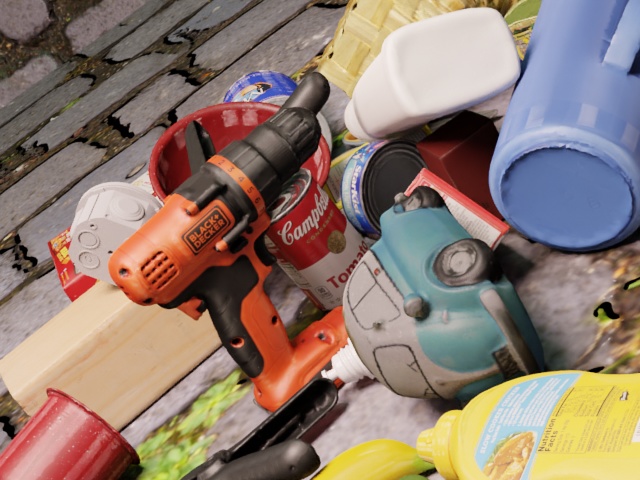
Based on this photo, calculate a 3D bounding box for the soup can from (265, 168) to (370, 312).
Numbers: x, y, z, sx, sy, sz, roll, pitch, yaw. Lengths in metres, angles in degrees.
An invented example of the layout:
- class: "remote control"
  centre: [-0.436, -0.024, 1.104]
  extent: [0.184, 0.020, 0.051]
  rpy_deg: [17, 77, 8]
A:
- class: "soup can"
  centre: [-0.006, 0.001, 0.867]
  extent: [0.069, 0.102, 0.068]
  rpy_deg: [-32, 26, 18]

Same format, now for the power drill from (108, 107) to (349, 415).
- class: "power drill"
  centre: [-0.033, 0.022, 0.764]
  extent: [0.184, 0.187, 0.057]
  rpy_deg: [-42, 24, -15]

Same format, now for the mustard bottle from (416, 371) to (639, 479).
- class: "mustard bottle"
  centre: [0.128, 0.109, 0.552]
  extent: [0.192, 0.058, 0.096]
  rpy_deg: [-9, 34, 44]

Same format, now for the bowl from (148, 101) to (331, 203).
- class: "bowl"
  centre: [-0.070, -0.052, 0.957]
  extent: [0.162, 0.055, 0.162]
  rpy_deg: [-1, 48, 1]

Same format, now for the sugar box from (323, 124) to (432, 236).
- class: "sugar box"
  centre: [0.034, -0.042, 0.977]
  extent: [0.176, 0.048, 0.093]
  rpy_deg: [-35, 23, 7]

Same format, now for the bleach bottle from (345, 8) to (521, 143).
- class: "bleach bottle"
  centre: [0.067, -0.116, 0.862]
  extent: [0.102, 0.068, 0.251]
  rpy_deg: [-19, 0, -14]

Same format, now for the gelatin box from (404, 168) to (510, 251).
- class: "gelatin box"
  centre: [0.094, -0.015, 0.771]
  extent: [0.030, 0.073, 0.089]
  rpy_deg: [-54, -3, -2]

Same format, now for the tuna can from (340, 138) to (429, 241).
- class: "tuna can"
  centre: [0.059, -0.041, 0.889]
  extent: [0.086, 0.086, 0.034]
  rpy_deg: [-45, 24, -24]

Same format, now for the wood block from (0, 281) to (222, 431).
- class: "wood block"
  centre: [-0.168, 0.087, 0.937]
  extent: [0.206, 0.090, 0.091]
  rpy_deg: [-40, 24, -13]

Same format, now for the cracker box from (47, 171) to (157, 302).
- class: "cracker box"
  centre: [-0.186, -0.011, 1.169]
  extent: [0.213, 0.072, 0.164]
  rpy_deg: [-36, 25, -6]

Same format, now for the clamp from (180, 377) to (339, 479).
- class: "clamp"
  centre: [-0.055, 0.154, 0.717]
  extent: [0.172, 0.039, 0.120]
  rpy_deg: [-33, 2, 23]

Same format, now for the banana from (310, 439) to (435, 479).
- class: "banana"
  centre: [-0.004, 0.179, 0.616]
  extent: [0.197, 0.037, 0.070]
  rpy_deg: [-46, 25, -25]

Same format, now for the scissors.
- class: "scissors"
  centre: [0.078, -0.093, 1.051]
  extent: [0.096, 0.016, 0.202]
  rpy_deg: [-47, 27, -22]

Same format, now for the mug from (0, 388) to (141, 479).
- class: "mug"
  centre: [-0.202, 0.177, 0.827]
  extent: [0.081, 0.093, 0.117]
  rpy_deg: [-52, 3, -25]

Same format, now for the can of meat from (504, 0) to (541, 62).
- class: "can of meat"
  centre: [0.221, -0.176, 0.937]
  extent: [0.102, 0.084, 0.057]
  rpy_deg: [-6, 36, 47]

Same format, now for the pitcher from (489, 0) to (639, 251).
- class: "pitcher"
  centre: [0.206, -0.115, 0.776]
  extent: [0.145, 0.149, 0.242]
  rpy_deg: [-14, 34, 37]

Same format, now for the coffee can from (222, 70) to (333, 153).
- class: "coffee can"
  centre: [-0.050, -0.121, 1.159]
  extent: [0.103, 0.102, 0.140]
  rpy_deg: [-33, 23, 2]

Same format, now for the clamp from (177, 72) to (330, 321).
- class: "clamp"
  centre: [-0.082, -0.034, 0.854]
  extent: [0.165, 0.036, 0.210]
  rpy_deg: [-7, 54, 48]

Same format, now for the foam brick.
- class: "foam brick"
  centre: [0.122, -0.055, 0.845]
  extent: [0.053, 0.078, 0.051]
  rpy_deg: [-35, 25, -4]
